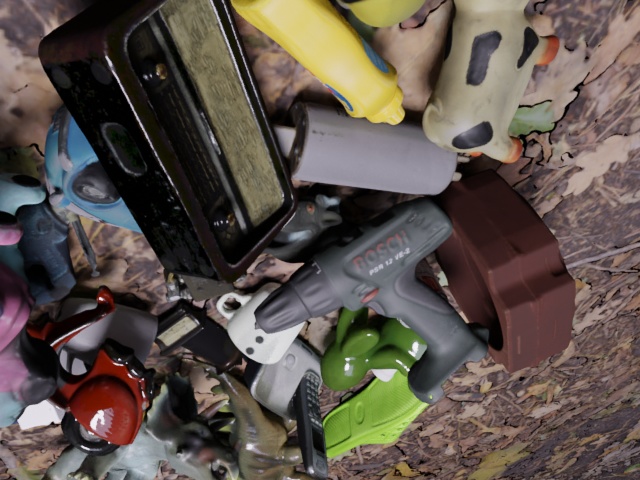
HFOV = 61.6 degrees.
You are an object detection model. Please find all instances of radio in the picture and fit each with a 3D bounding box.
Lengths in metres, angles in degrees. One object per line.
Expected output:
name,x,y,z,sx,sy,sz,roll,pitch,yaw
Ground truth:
radio,-0.105,-0.083,0.434,0.073,0.131,0.229,4,132,31

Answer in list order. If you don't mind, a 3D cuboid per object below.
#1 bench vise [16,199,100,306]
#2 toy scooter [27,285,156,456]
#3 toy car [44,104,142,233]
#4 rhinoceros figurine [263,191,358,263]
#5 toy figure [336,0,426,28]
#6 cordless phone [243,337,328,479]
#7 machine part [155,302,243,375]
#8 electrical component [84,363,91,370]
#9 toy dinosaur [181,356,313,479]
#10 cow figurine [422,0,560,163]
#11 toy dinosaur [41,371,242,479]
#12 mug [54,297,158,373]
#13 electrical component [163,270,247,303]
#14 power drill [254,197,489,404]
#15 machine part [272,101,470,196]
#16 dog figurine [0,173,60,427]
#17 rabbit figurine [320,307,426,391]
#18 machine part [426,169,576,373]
bench vise,-0.339,-0.005,0.469,0.224,0.129,0.240,-27,139,3
toy scooter,-0.239,0.127,0.561,0.135,0.075,0.183,-45,103,-7
toy car,-0.187,-0.061,0.489,0.103,0.109,0.161,-11,152,24
rhinoceros figurine,-0.001,-0.002,0.618,0.190,0.073,0.112,21,124,-34
toy figure,0.025,-0.240,0.387,0.082,0.089,0.180,-21,138,10
cordless phone,-0.042,0.234,0.751,0.089,0.184,0.146,-27,136,13
machine part,-0.161,0.135,0.721,0.084,0.039,0.138,-41,130,9
electrical component,-0.288,0.194,0.707,0.119,0.075,0.047,-34,135,18
toy dinosaur,-0.100,0.338,0.891,0.199,0.105,0.470,-11,125,-3
cow figurine,0.145,-0.174,0.480,0.127,0.086,0.194,6,108,-34
toy dinosaur,-0.274,0.291,0.756,0.405,0.192,0.131,-22,110,43
mug,-0.262,0.120,0.628,0.107,0.109,0.081,29,155,-25
electrical component,-0.137,0.045,0.635,0.102,0.045,0.078,-11,133,-9
power drill,0.072,0.080,0.590,0.232,0.086,0.207,-41,99,-2
machine part,0.050,-0.091,0.548,0.243,0.079,0.079,6,130,-22
dog figurine,-0.289,0.057,0.394,0.191,0.109,0.219,11,110,-25
rabbit figurine,0.079,0.160,0.767,0.170,0.121,0.158,-21,129,-2
machine part,0.209,0.034,0.634,0.087,0.202,0.200,-25,135,-1
